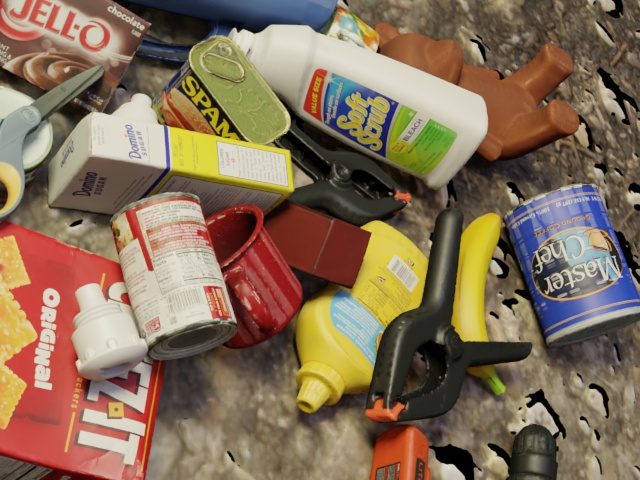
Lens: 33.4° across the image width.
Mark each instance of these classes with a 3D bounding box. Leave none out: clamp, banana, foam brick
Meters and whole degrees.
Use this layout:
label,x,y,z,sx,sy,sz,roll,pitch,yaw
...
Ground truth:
label,x,y,z,sx,sy,sz,roll,pitch,yaw
clamp,0.006,-0.047,0.982,0.171,0.039,0.120,22,56,-20
clamp,0.101,0.078,0.927,0.209,0.036,0.164,-36,105,-42
banana,0.150,0.050,1.040,0.069,0.037,0.197,35,50,-43
foam brick,-0.006,0.001,0.896,0.052,0.078,0.051,21,91,-47

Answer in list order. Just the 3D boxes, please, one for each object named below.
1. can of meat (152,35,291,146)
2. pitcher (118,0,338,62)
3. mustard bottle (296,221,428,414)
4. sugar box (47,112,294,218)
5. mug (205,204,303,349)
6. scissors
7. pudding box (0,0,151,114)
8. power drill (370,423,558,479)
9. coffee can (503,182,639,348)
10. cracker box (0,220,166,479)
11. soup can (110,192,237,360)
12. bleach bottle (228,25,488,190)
label,x,y,z,sx,sy,sz,roll,pitch,yaw
can of meat,-0.087,-0.110,0.917,0.102,0.084,0.057,53,49,-2
pitcher,-0.103,-0.248,0.961,0.242,0.149,0.145,10,46,-35
mustard bottle,0.031,0.075,0.924,0.096,0.058,0.191,48,49,-14
sugar box,-0.119,-0.051,0.858,0.175,0.094,0.048,11,60,-31
mug,-0.062,0.036,0.837,0.093,0.117,0.081,-36,118,-7
scissors,-0.209,-0.070,0.776,0.201,0.016,0.096,-27,79,-46
pudding box,-0.207,-0.165,0.859,0.113,0.039,0.090,28,98,-23
power drill,0.132,0.224,0.920,0.187,0.057,0.184,25,55,-23
coffee can,0.256,0.027,1.080,0.102,0.103,0.140,-4,70,-37
cracker box,-0.215,0.077,0.738,0.213,0.072,0.164,23,55,-25
soup can,-0.104,0.026,0.757,0.068,0.069,0.102,-4,66,-37
bleach bottle,0.026,-0.131,0.990,0.250,0.103,0.068,19,46,-20
